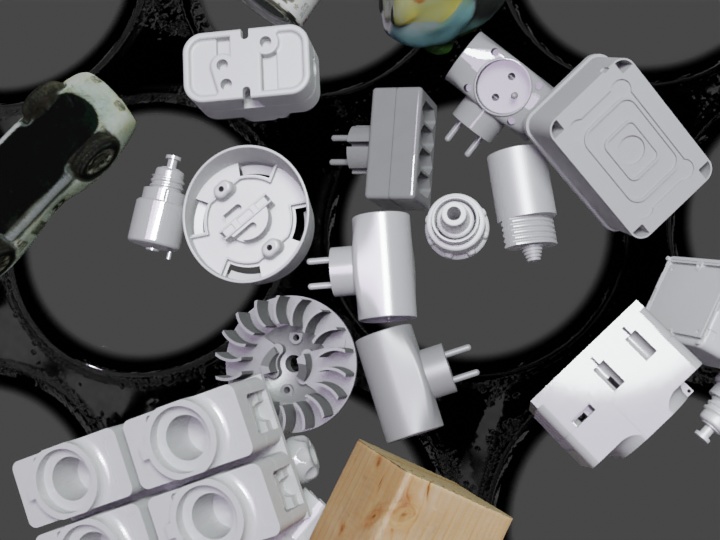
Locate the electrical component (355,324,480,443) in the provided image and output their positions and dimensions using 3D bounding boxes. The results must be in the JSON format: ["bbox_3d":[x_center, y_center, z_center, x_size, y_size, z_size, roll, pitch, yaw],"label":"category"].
[{"bbox_3d":[0.045,0.076,0.774,0.079,0.044,0.077,-19,79,5],"label":"electrical component"}]

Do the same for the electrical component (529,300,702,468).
[{"bbox_3d":[0.164,0.081,0.704,0.089,0.150,0.061,-44,77,0],"label":"electrical component"}]

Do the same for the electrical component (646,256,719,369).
[{"bbox_3d":[0.240,0.031,0.738,0.061,0.096,0.061,27,85,-17],"label":"electrical component"}]

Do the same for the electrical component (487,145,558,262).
[{"bbox_3d":[0.120,-0.046,0.783,0.043,0.043,0.081,-9,81,6],"label":"electrical component"}]

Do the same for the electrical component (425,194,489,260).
[{"bbox_3d":[0.069,-0.035,0.779,0.048,0.062,0.048,-1,81,7],"label":"electrical component"}]

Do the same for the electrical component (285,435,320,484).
[{"bbox_3d":[-0.062,0.145,0.784,0.061,0.035,0.035,-20,79,7],"label":"electrical component"}]

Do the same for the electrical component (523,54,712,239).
[{"bbox_3d":[0.178,-0.087,0.753,0.078,0.057,0.113,-44,107,0],"label":"electrical component"}]

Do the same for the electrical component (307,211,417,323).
[{"bbox_3d":[0.000,0.000,0.793,0.079,0.043,0.077,-5,81,7],"label":"electrical component"}]

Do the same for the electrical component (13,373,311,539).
[{"bbox_3d":[-0.143,0.154,0.754,0.186,0.060,0.105,-21,84,18],"label":"electrical component"}]

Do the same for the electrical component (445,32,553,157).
[{"bbox_3d":[0.095,-0.121,0.796,0.077,0.044,0.079,38,104,1],"label":"electrical component"}]

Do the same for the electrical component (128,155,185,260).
[{"bbox_3d":[-0.151,-0.049,0.822,0.040,0.040,0.078,11,83,9],"label":"electrical component"}]

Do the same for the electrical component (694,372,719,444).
[{"bbox_3d":[0.263,0.087,0.746,0.040,0.040,0.078,42,89,11],"label":"electrical component"}]

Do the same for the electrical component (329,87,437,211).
[{"bbox_3d":[0.013,-0.090,0.804,0.076,0.047,0.083,2,83,19],"label":"electrical component"}]

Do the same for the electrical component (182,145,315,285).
[{"bbox_3d":[-0.081,-0.038,0.799,0.099,0.064,0.099,-1,81,7],"label":"electrical component"}]

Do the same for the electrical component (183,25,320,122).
[{"bbox_3d":[-0.080,-0.148,0.818,0.095,0.059,0.053,-4,81,7],"label":"electrical component"}]

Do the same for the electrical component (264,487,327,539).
[{"bbox_3d":[-0.042,0.185,0.773,0.040,0.040,0.046,39,82,11],"label":"electrical component"}]
